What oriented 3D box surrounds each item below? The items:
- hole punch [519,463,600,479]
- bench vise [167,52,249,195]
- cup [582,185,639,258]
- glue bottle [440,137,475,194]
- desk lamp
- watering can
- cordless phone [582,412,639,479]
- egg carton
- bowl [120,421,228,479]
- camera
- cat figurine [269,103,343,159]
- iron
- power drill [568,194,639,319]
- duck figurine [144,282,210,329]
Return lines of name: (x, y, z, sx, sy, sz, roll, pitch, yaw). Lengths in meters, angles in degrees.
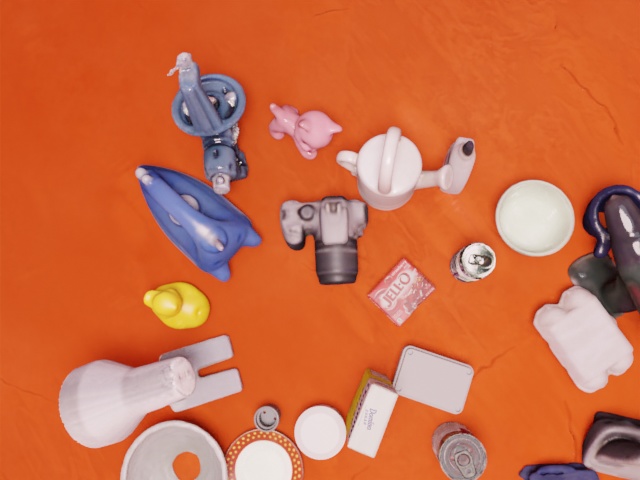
hole punch: (0.365, 0.389, 0.852, 0.108, 0.091, 0.101, -5, 82, 3)
bench vise: (-0.162, -0.187, 0.894, 0.121, 0.220, 0.207, -28, 82, 0)
cup: (0.448, -0.021, 0.898, 0.091, 0.095, 0.118, 26, 85, 7)
glue bottle: (0.217, -0.124, 0.886, 0.037, 0.173, 0.078, 9, 83, 5)
desk lamp: (-0.243, 0.215, 0.851, 0.203, 0.213, 0.118, -19, 82, 1)
watering can: (0.114, -0.113, 0.880, 0.173, 0.194, 0.101, -8, 82, 3)
cordless phone: (0.470, 0.311, 0.808, 0.147, 0.185, 0.094, 8, 83, 5)
egg carton: (0.409, 0.153, 0.891, 0.107, 0.069, 0.150, -34, 82, -1)
bowl: (-0.220, 0.364, 0.901, 0.167, 0.075, 0.167, 0, 83, 4)
camera: (0.008, 0.003, 0.919, 0.143, 0.101, 0.137, -3, 82, 3)
cat figurine: (-0.028, -0.186, 0.937, 0.127, 0.118, 0.067, 31, 86, 7)
iron: (-0.224, -0.052, 0.920, 0.258, 0.141, 0.119, 40, 87, 8)
power drill: (0.443, 0.054, 0.831, 0.075, 0.208, 0.229, -28, 82, 0)
duck figurine: (-0.235, 0.106, 0.929, 0.104, 0.086, 0.077, 17, 84, 6)
